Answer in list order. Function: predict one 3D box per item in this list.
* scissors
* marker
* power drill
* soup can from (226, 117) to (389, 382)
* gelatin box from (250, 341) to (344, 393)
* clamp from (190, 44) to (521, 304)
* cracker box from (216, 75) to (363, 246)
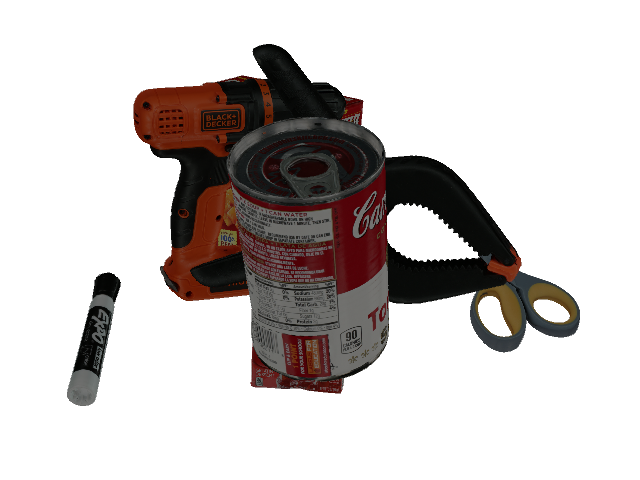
[{"bbox_3d":[0.165,0.021,0.903,0.096,0.016,0.201,4,39,3],"label":"scissors"},{"bbox_3d":[-0.154,0.063,0.731,0.020,0.020,0.121,0,37,-1],"label":"marker"},{"bbox_3d":[-0.068,-0.047,0.922,0.184,0.188,0.057,-5,21,-19],"label":"power drill"},{"bbox_3d":[-0.003,0.005,0.482,0.068,0.102,0.068,-3,35,2],"label":"soup can"},{"bbox_3d":[-0.021,0.105,1.018,0.089,0.073,0.030,4,13,6],"label":"gelatin box"},{"bbox_3d":[0.026,-0.027,0.672,0.210,0.165,0.036,14,15,13],"label":"clamp"},{"bbox_3d":[-0.047,-0.065,1.209,0.164,0.214,0.072,15,23,26],"label":"cracker box"}]
